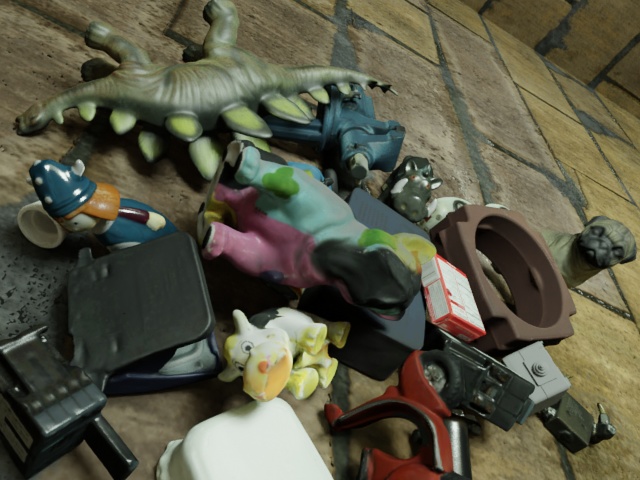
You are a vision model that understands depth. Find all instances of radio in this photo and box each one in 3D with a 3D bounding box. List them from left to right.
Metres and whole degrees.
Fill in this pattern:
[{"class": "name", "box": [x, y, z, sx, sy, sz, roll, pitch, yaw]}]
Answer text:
[{"class": "radio", "box": [0.060, 0.045, 0.651, 0.131, 0.073, 0.230, 31, 38, -10]}]

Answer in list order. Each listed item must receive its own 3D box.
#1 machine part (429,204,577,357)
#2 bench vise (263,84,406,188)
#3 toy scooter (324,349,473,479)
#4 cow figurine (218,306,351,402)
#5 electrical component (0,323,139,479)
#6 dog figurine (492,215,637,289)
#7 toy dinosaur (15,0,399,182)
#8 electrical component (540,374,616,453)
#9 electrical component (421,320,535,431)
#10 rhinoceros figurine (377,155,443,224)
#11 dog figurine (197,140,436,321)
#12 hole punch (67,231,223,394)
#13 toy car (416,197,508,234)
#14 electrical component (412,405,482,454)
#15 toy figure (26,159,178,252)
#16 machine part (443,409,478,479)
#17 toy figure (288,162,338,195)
[{"class": "machine part", "box": [0.249, 0.057, 0.753, 0.201, 0.087, 0.201, 4, 58, -36]}, {"class": "bench vise", "box": [-0.004, -0.164, 0.793, 0.241, 0.128, 0.224, 6, 53, -7]}, {"class": "toy scooter", "box": [0.067, 0.191, 0.480, 0.075, 0.135, 0.184, 52, 34, -57]}, {"class": "cow figurine", "box": [-0.041, 0.092, 0.473, 0.098, 0.068, 0.167, 18, 0, 20]}, {"class": "electrical component", "box": [-0.182, 0.125, 0.368, 0.119, 0.075, 0.048, 49, 38, 10]}, {"class": "dog figurine", "box": [0.389, 0.007, 0.863, 0.121, 0.190, 0.172, 4, 47, -37]}, {"class": "toy dinosaur", "box": [-0.115, -0.182, 0.660, 0.471, 0.105, 0.198, -22, 75, -25]}, {"class": "electrical component", "box": [0.331, 0.225, 0.701, 0.102, 0.045, 0.078, 48, 36, 14]}, {"class": "electrical component", "box": [0.166, 0.149, 0.593, 0.134, 0.058, 0.115, 30, 2, -4]}, {"class": "rhinoceros figurine", "box": [0.137, -0.070, 0.806, 0.073, 0.112, 0.190, 37, 28, -4]}, {"class": "dog figurine", "box": [-0.001, -0.002, 0.517, 0.219, 0.108, 0.192, 24, 7, -19]}, {"class": "hole punch", "box": [-0.146, 0.069, 0.459, 0.116, 0.092, 0.142, -16, 58, -8]}, {"class": "toy car", "box": [0.244, -0.027, 0.875, 0.201, 0.073, 0.056, 3, 49, -37]}, {"class": "electrical component", "box": [0.139, 0.207, 0.583, 0.094, 0.021, 0.063, 24, 39, -18]}, {"class": "toy figure", "box": [-0.190, -0.022, 0.481, 0.058, 0.064, 0.154, 56, 10, 32]}, {"class": "machine part", "box": [0.130, 0.234, 0.518, 0.084, 0.039, 0.139, 9, 62, -18]}, {"class": "toy figure", "box": [-0.046, -0.050, 0.659, 0.180, 0.082, 0.089, -10, 55, -48]}]
